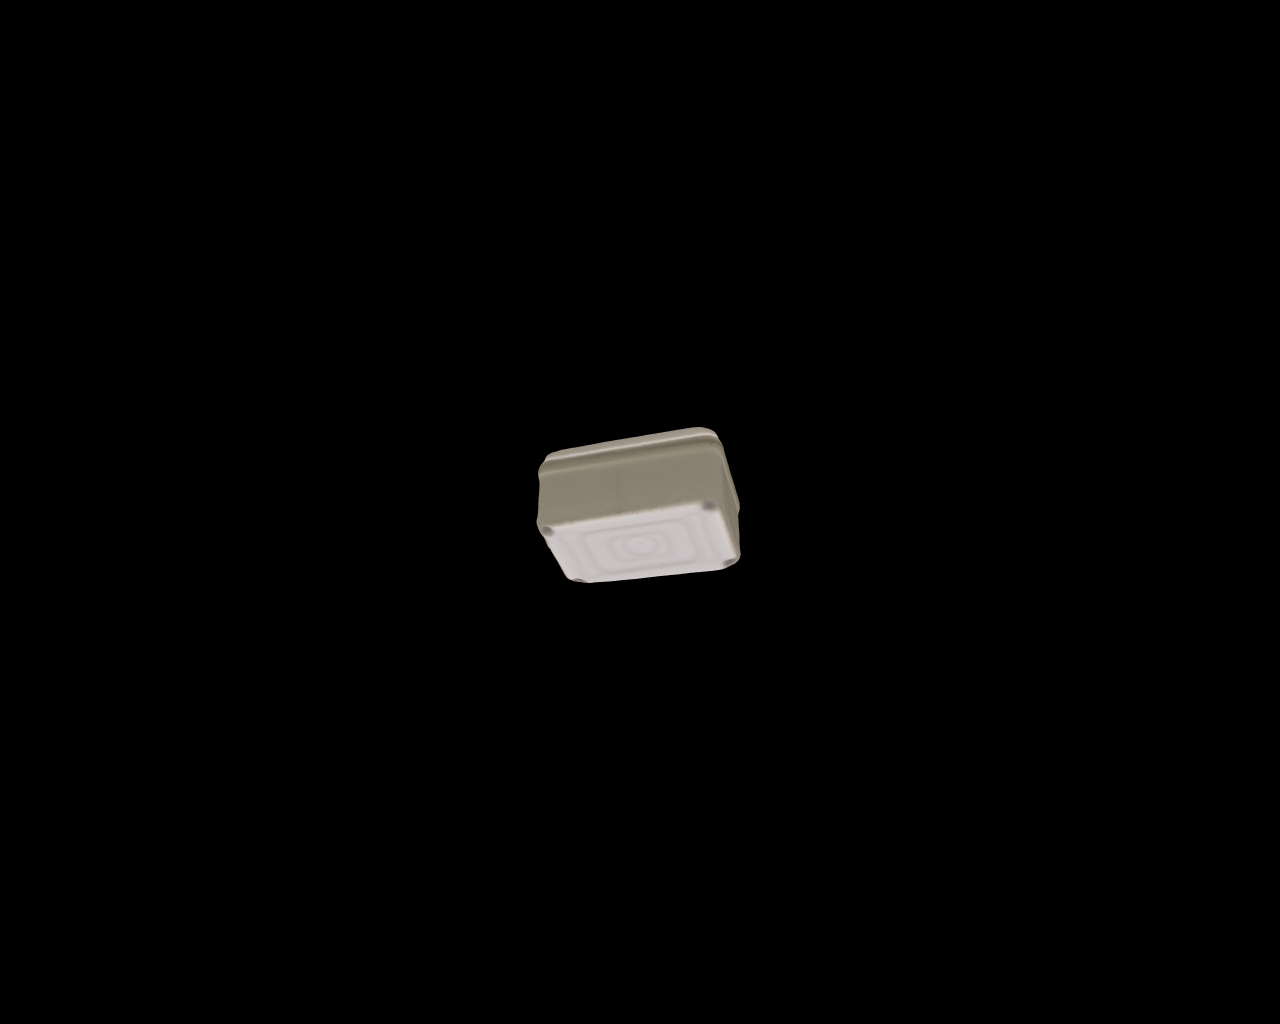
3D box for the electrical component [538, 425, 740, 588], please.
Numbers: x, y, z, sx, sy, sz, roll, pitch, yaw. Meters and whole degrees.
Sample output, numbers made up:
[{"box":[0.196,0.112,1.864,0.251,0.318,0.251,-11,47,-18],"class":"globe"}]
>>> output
[{"box":[0.001,-0.003,0.650,0.113,0.057,0.078,-8,-35,11],"class":"electrical component"}]
